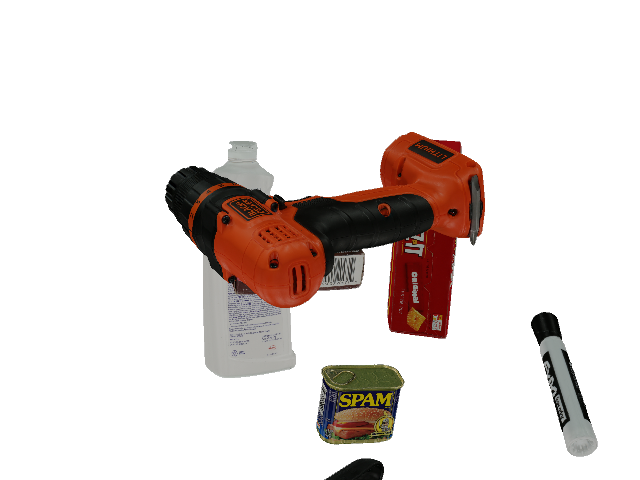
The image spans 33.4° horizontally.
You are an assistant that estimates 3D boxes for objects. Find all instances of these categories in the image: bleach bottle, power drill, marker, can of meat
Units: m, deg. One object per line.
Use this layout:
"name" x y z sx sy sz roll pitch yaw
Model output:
"bleach bottle" -0.077 0.018 1.156 0.102 0.251 0.068 -6 14 -28
"power drill" 0.002 -0.024 0.731 0.187 0.057 0.185 -17 30 -23
"marker" 0.158 0.090 0.698 0.020 0.020 0.121 0 37 -2
"can of meat" 0.048 0.207 1.344 0.102 0.084 0.057 1 23 -16

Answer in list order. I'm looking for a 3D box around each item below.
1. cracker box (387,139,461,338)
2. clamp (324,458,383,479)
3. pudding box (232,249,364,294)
"cracker box" 0.121 -0.010 1.219 0.072 0.164 0.213 5 22 7
"clamp" -0.044 0.195 0.643 0.210 0.036 0.164 -4 28 2
"pudding box" -0.026 0.009 0.929 0.113 0.039 0.090 -1 28 -13
